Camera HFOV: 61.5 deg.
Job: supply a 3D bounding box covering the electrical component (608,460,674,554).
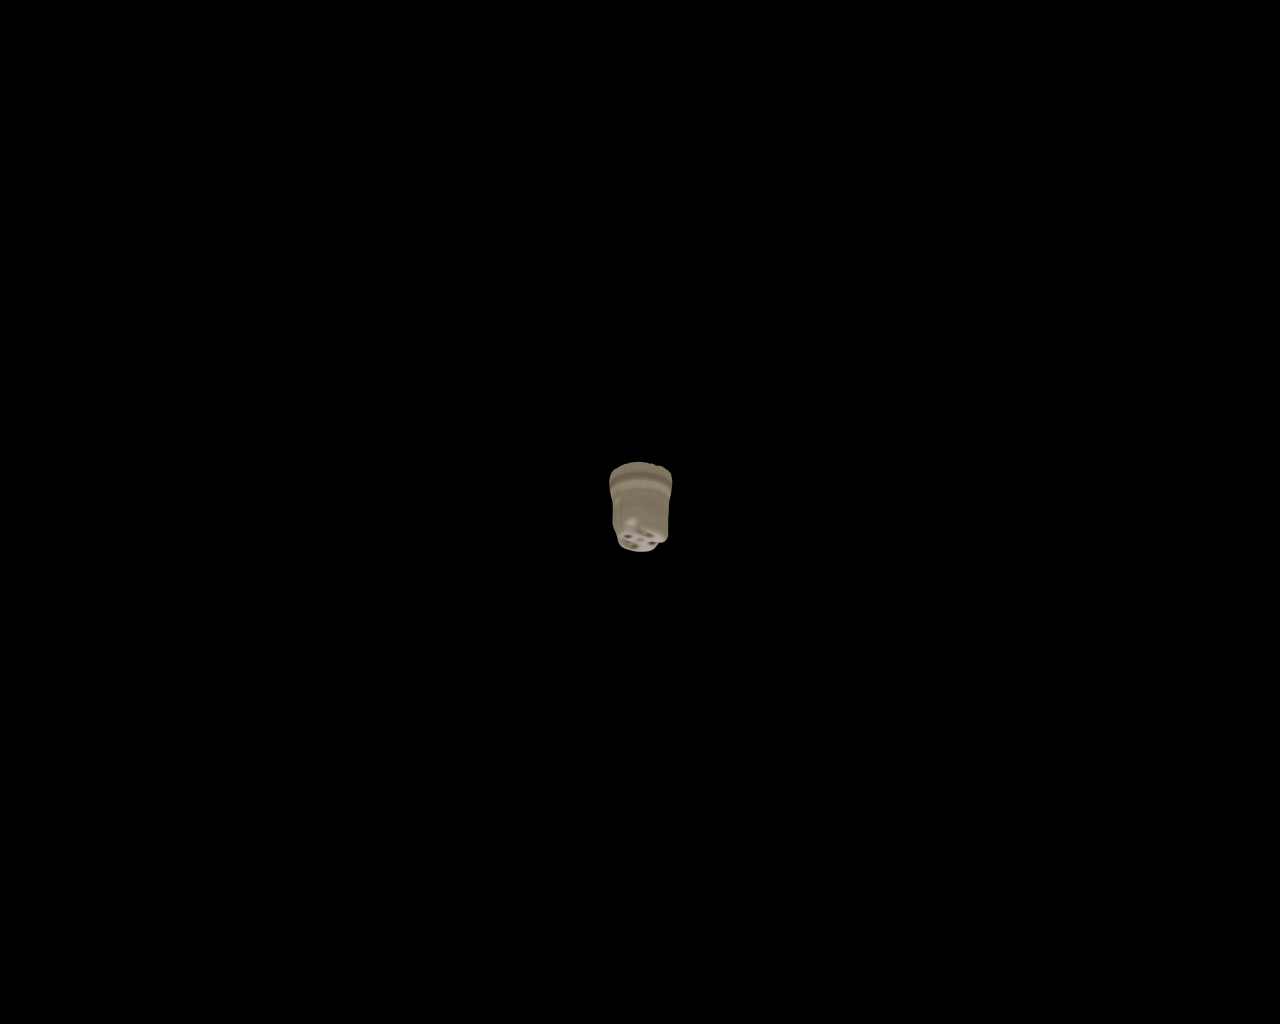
[{"bbox_3d":[0.001,-0.003,0.650,0.040,0.046,0.040,0,-27,0],"label":"electrical component"}]
